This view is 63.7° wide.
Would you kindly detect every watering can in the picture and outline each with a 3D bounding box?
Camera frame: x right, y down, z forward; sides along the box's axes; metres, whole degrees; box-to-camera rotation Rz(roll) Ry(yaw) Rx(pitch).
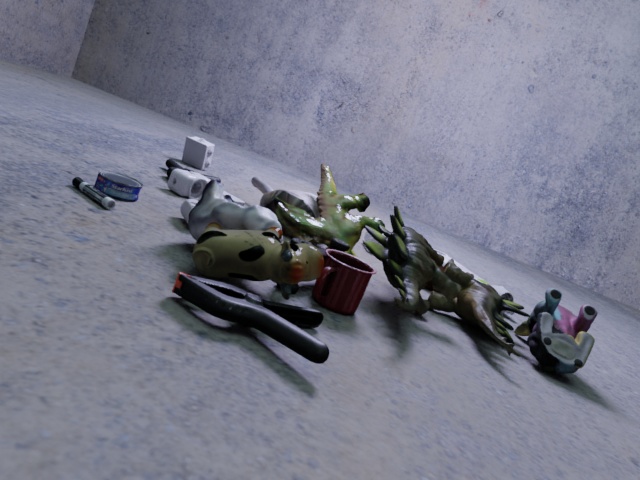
[{"bbox_3d":[-0.084,-0.089,1.343,0.350,0.103,0.225,27,12,20],"label":"watering can"}]

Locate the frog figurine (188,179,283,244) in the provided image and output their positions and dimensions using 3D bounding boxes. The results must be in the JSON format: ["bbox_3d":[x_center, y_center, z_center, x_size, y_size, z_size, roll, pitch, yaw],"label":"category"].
[{"bbox_3d":[-0.138,-0.015,0.866,0.161,0.134,0.124,38,60,23],"label":"frog figurine"}]

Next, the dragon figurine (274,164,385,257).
[{"bbox_3d":[0.004,-0.058,1.156,0.242,0.120,0.419,12,36,-41],"label":"dragon figurine"}]
